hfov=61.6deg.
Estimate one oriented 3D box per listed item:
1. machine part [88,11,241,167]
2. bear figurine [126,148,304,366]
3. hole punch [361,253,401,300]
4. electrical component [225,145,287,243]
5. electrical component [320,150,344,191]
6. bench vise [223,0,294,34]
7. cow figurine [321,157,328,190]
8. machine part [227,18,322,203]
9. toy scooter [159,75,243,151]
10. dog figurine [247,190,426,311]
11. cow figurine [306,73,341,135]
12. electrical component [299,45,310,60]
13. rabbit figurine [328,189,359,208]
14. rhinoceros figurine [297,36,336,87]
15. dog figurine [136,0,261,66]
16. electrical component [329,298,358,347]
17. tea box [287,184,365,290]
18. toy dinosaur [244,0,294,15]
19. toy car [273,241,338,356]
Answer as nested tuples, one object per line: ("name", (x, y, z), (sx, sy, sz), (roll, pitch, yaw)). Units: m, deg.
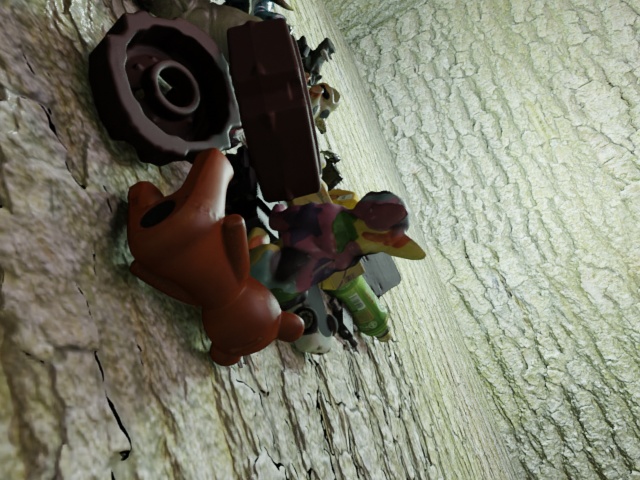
("machine part", (-0.173, -0.168, 0.612), (0.179, 0.056, 0.179), (20, 63, -44))
("bear figurine", (-0.103, 0.028, 0.549), (0.195, 0.120, 0.132), (55, 16, -37))
("hole punch", (0.104, 0.076, 1.214), (0.116, 0.092, 0.142), (-24, 92, -43))
("electrical component", (-0.096, -0.057, 0.797), (0.114, 0.058, 0.134), (45, 26, -46))
("electrical component", (0.005, -0.147, 1.175), (0.045, 0.102, 0.078), (27, 32, -59))
("bench vise", (-0.118, -0.475, 1.024), (0.129, 0.240, 0.224), (0, 26, -29))
("cow figurine", (-0.039, -0.163, 1.102), (0.098, 0.068, 0.167), (10, 54, -64))
("machine part", (-0.056, -0.166, 0.707), (0.201, 0.087, 0.201), (77, 1, -47))
("toy scooter", (-0.159, -0.179, 0.742), (0.183, 0.075, 0.135), (35, 35, -55))
("dog figurine", (0.018, 0.011, 0.688), (0.191, 0.219, 0.108), (-56, 129, -39))
("cow figurine", (-0.040, -0.253, 1.042), (0.085, 0.195, 0.127), (52, -31, 21))
("electrical component", (-0.078, -0.305, 0.910), (0.047, 0.119, 0.075), (42, 49, -32))
("rabbit figurine", (0.033, -0.010, 1.086), (0.162, 0.122, 0.173), (-90, 167, -75))
("rhinoceros figurine", (-0.054, -0.353, 1.118), (0.112, 0.190, 0.073), (48, 18, -9))
("dog figurine", (-0.160, -0.335, 0.802), (0.190, 0.172, 0.121), (61, 4, -39))
("electrical component", (0.043, 0.152, 0.996), (0.093, 0.021, 0.063), (56, 19, -31))
("tea box", (-0.002, -0.003, 0.922), (0.169, 0.068, 0.098), (62, -22, -6))
("toy dinosaur", (-0.202, -0.452, 0.817), (0.404, 0.131, 0.192), (10, 38, -44))
("toy car", (-0.028, 0.078, 0.824), (0.073, 0.056, 0.202), (27, 40, -56))
